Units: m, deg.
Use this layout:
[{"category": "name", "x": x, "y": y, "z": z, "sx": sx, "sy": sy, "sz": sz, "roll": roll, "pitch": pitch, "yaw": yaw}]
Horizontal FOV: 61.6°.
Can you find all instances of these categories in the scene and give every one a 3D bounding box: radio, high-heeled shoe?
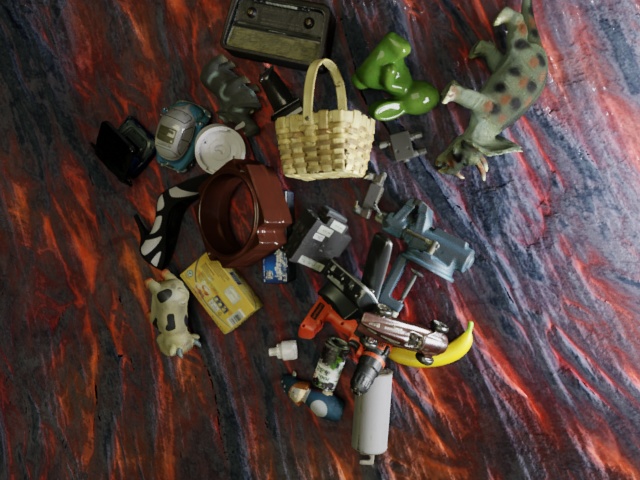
[{"category": "radio", "x": -0.085, "y": -0.442, "z": 1.144, "sx": 0.230, "sy": 0.073, "sz": 0.131, "roll": 15, "pitch": 95, "yaw": 10}, {"category": "high-heeled shoe", "x": -0.313, "y": -0.040, "z": 1.210, "sx": 0.249, "sy": 0.086, "sz": 0.145, "roll": -29, "pitch": 92, "yaw": 14}]

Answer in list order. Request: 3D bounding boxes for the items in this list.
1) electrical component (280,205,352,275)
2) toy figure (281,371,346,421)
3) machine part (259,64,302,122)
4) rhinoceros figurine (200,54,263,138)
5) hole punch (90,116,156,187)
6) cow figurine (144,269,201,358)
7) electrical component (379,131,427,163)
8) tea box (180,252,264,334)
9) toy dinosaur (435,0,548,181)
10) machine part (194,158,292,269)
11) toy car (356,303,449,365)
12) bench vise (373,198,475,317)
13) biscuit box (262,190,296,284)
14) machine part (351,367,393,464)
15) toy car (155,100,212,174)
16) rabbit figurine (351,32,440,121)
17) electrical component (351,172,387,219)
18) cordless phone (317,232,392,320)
[{"category": "electrical component", "x": -0.002, "y": -0.003, "z": 1.124, "sx": 0.134, "sy": 0.114, "sz": 0.058, "roll": -54, "pitch": 43, "yaw": 9}, {"category": "toy figure", "x": -0.019, "y": 0.341, "z": 1.174, "sx": 0.155, "sy": 0.057, "sz": 0.064, "roll": 24, "pitch": 80, "yaw": 11}, {"category": "machine part", "x": -0.089, "y": -0.309, "z": 1.170, "sx": 0.084, "sy": 0.039, "sz": 0.139, "roll": -27, "pitch": 88, "yaw": 17}, {"category": "rhinoceros figurine", "x": -0.191, "y": -0.312, "z": 1.172, "sx": 0.112, "sy": 0.073, "sz": 0.190, "roll": -39, "pitch": 84, "yaw": 9}, {"category": "hole punch", "x": -0.445, "y": -0.210, "z": 1.233, "sx": 0.142, "sy": 0.092, "sz": 0.115, "roll": 43, "pitch": 129, "yaw": 4}, {"category": "cow figurine", "x": -0.328, "y": 0.177, "z": 1.204, "sx": 0.127, "sy": 0.085, "sz": 0.194, "roll": 27, "pitch": 122, "yaw": 29}, {"category": "electrical component", "x": 0.173, "y": -0.194, "z": 1.127, "sx": 0.094, "sy": 0.021, "sz": 0.063, "roll": -13, "pitch": 90, "yaw": 12}, {"category": "tea box", "x": -0.218, "y": 0.112, "z": 1.199, "sx": 0.098, "sy": 0.068, "sz": 0.169, "roll": -38, "pitch": 84, "yaw": 11}, {"category": "toy dinosaur", "x": 0.362, "y": -0.301, "z": 1.041, "sx": 0.192, "sy": 0.131, "sz": 0.404, "roll": 35, "pitch": 95, "yaw": -4}, {"category": "machine part", "x": -0.168, "y": -0.053, "z": 1.125, "sx": 0.201, "sy": 0.087, "sz": 0.201, "roll": -30, "pitch": 71, "yaw": 37}, {"category": "toy car", "x": 0.167, "y": 0.187, "z": 1.054, "sx": 0.202, "sy": 0.053, "sz": 0.089, "roll": 20, "pitch": 104, "yaw": -23}, {"category": "bench vise", "x": 0.180, "y": 0.043, "z": 1.090, "sx": 0.224, "sy": 0.129, "sz": 0.240, "roll": 29, "pitch": 94, "yaw": 12}, {"category": "biscuit box", "x": -0.090, "y": -0.006, "z": 1.170, "sx": 0.059, "sy": 0.063, "sz": 0.202, "roll": -1, "pitch": 92, "yaw": 13}, {"category": "machine part", "x": 0.110, "y": 0.357, "z": 1.137, "sx": 0.079, "sy": 0.079, "sz": 0.243, "roll": 4, "pitch": 92, "yaw": 12}, {"category": "toy car", "x": -0.318, "y": -0.233, "z": 1.188, "sx": 0.109, "sy": 0.103, "sz": 0.161, "roll": 26, "pitch": 95, "yaw": 10}, {"category": "rabbit figurine", "x": 0.158, "y": -0.309, "z": 1.082, "sx": 0.170, "sy": 0.121, "sz": 0.159, "roll": 39, "pitch": 102, "yaw": -8}, {"category": "electrical component", "x": 0.103, "y": -0.096, "z": 1.116, "sx": 0.045, "sy": 0.078, "sz": 0.102, "roll": 22, "pitch": 103, "yaw": 8}, {"category": "cordless phone", "x": 0.076, "y": 0.056, "z": 1.079, "sx": 0.147, "sy": 0.089, "sz": 0.184, "roll": 41, "pitch": 123, "yaw": 48}]
